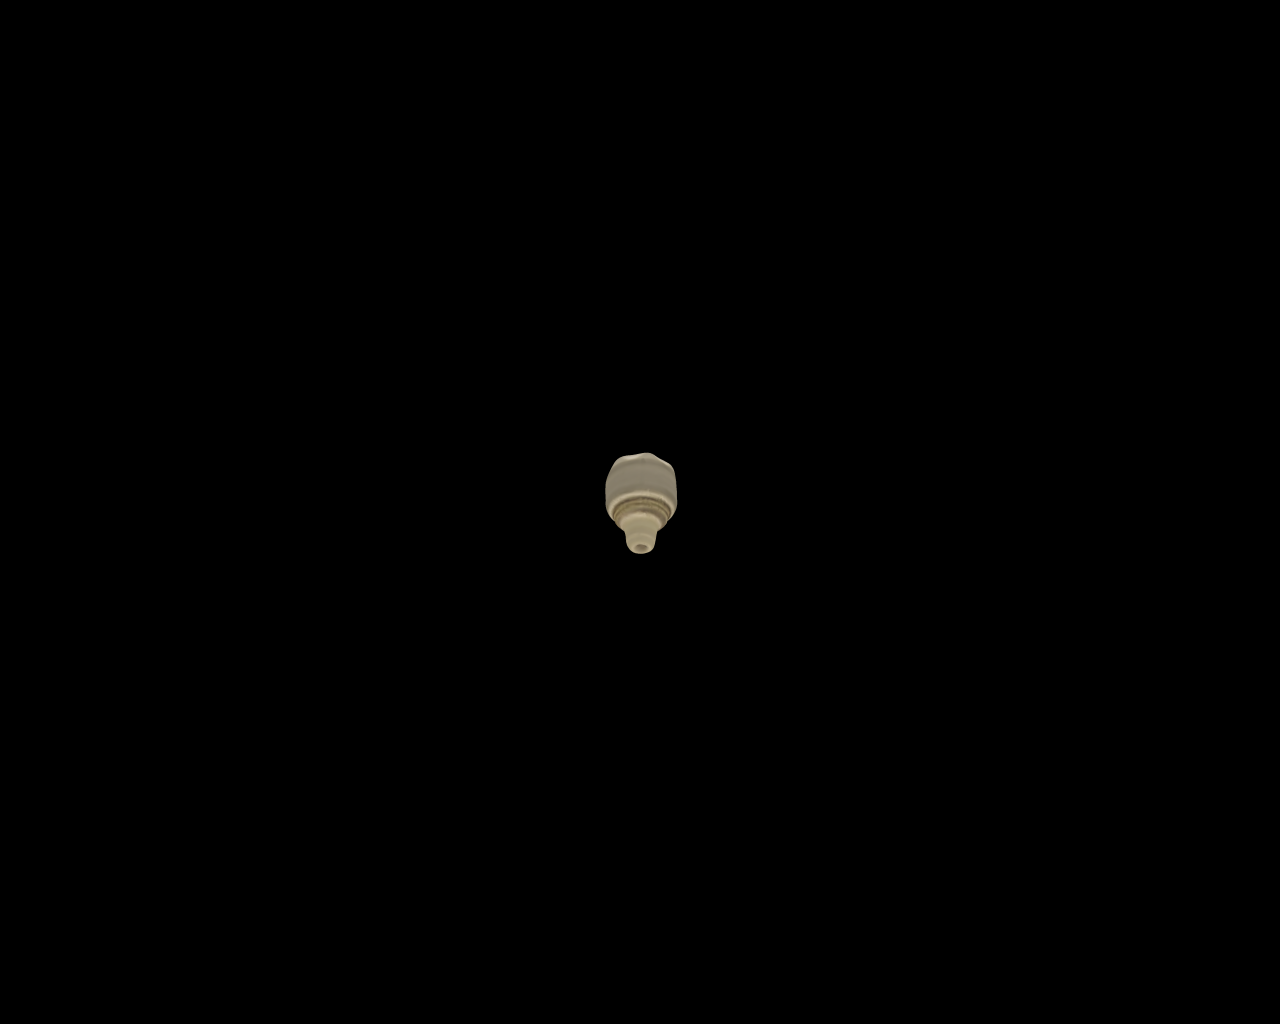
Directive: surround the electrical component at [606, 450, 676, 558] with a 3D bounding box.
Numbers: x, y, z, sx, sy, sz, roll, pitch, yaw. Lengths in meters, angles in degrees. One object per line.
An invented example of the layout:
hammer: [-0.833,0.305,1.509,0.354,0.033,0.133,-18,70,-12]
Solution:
electrical component: [0.001,-0.003,0.650,0.043,0.062,0.043,0,-36,0]
